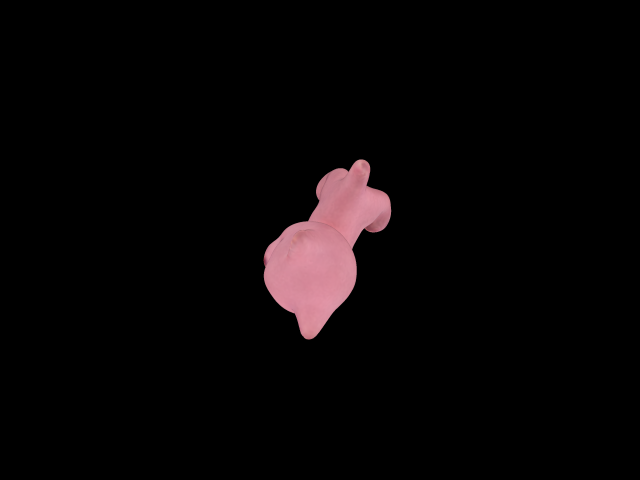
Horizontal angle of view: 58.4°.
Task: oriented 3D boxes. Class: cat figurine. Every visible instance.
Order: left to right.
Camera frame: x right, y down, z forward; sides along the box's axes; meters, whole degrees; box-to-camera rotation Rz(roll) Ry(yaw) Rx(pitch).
[{"bbox_3d":[0.004,0.001,0.400,0.067,0.118,0.128,28,83,4],"label":"cat figurine"}]
